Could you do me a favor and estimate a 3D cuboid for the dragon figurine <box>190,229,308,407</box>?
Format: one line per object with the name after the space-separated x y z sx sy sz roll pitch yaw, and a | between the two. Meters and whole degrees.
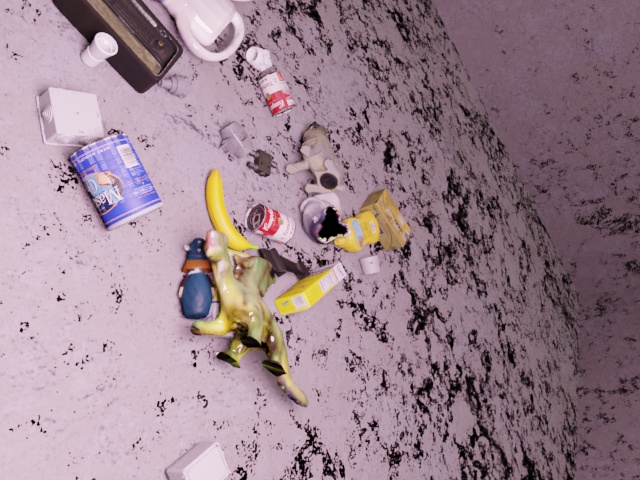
-0.117 0.136 1.016 0.402 0.121 0.249 55 31 -38 | dragon figurine

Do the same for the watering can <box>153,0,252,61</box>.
-0.260 -0.568 1.220 0.221 0.103 0.356 42 46 -30 | watering can

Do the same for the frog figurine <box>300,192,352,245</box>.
0.004 -0.068 1.348 0.136 0.121 0.162 29 17 -31 | frog figurine
